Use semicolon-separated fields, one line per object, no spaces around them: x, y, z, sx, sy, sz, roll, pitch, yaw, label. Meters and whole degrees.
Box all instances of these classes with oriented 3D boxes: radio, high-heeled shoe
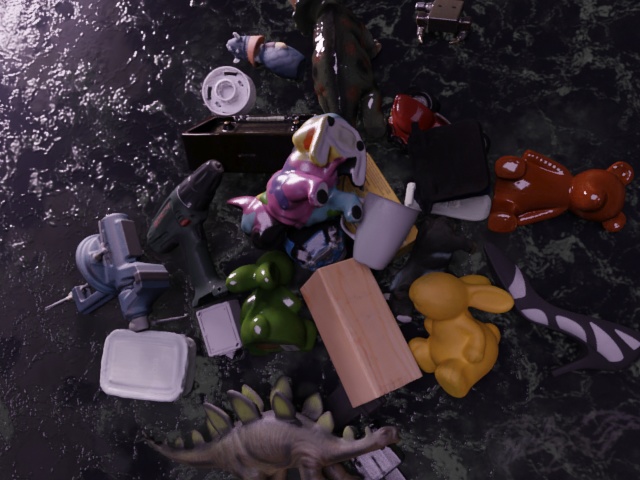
-0.106;-0.169;0.928;0.230;0.131;0.073;4;119;15;radio
0.360;0.086;0.798;0.145;0.086;0.249;-28;79;4;high-heeled shoe

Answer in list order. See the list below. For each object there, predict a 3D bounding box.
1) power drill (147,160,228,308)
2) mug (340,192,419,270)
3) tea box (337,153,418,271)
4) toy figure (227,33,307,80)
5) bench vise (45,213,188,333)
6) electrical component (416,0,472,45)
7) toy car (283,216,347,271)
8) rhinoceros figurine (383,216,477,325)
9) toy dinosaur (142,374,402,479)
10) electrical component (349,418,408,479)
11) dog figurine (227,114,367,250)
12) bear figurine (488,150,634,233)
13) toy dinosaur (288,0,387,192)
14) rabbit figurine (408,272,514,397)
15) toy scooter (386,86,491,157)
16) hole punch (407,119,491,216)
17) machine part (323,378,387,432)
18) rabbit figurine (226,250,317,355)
-0.203;0.002;0.919;0.232;0.086;0.207;-31;87;37;power drill
0.081;-0.014;0.813;0.110;0.081;0.107;20;95;8;mug
0.087;-0.046;0.894;0.098;0.068;0.169;-30;74;7;tea box
-0.100;-0.342;0.999;0.155;0.058;0.064;25;109;14;toy figure
-0.376;0.080;0.972;0.241;0.129;0.223;-29;84;29;bench vise
0.214;-0.378;0.935;0.102;0.045;0.078;8;54;13;electrical component
-0.002;-0.003;0.888;0.109;0.102;0.162;-40;38;4;toy car
0.160;0.052;0.827;0.073;0.112;0.190;52;134;41;rhinoceros figurine
-0.096;0.327;0.849;0.472;0.105;0.198;-20;80;22;toy dinosaur
0.094;0.349;0.835;0.075;0.047;0.119;-37;72;7;electrical component
-0.045;-0.082;0.821;0.219;0.108;0.191;-6;74;44;dog figurine
0.360;-0.065;0.801;0.196;0.132;0.120;12;109;20;bear figurine
0.030;-0.290;0.867;0.131;0.192;0.405;-21;57;18;toy dinosaur
0.198;0.115;0.780;0.162;0.122;0.173;-31;111;-1;rabbit figurine
0.175;-0.159;0.890;0.184;0.075;0.135;40;93;13;toy scooter
0.198;-0.114;0.813;0.116;0.092;0.142;-9;90;24;hole punch
0.035;0.274;0.869;0.139;0.039;0.084;-37;79;4;machine part
-0.089;0.092;0.887;0.121;0.159;0.170;-12;62;22;rabbit figurine
